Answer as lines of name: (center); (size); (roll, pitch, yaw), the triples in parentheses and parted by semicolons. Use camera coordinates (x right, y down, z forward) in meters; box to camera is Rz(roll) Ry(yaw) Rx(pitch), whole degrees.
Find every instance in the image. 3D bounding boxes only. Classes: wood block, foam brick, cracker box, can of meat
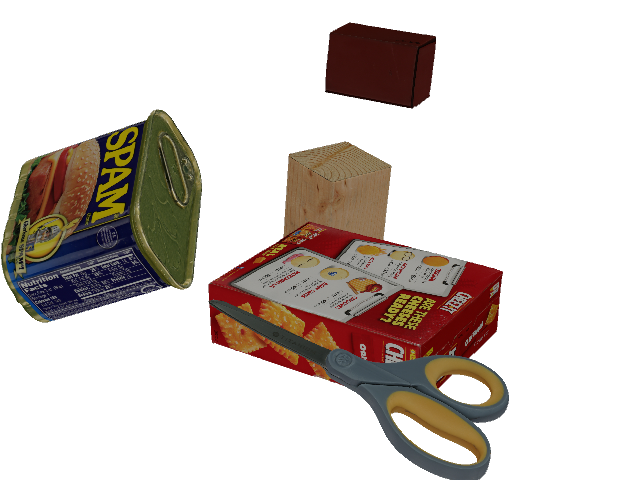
wood block: (0.015, -0.001, 1.278); (0.090, 0.206, 0.090); (-16, 33, -33)
foam brick: (0.049, -0.144, 0.874); (0.078, 0.051, 0.052); (14, 24, 19)
cracker box: (0.032, 0.061, 0.962); (0.214, 0.072, 0.163); (15, 29, 30)
can of meat: (-0.114, -0.012, 0.562); (0.084, 0.102, 0.057); (-17, -47, 16)

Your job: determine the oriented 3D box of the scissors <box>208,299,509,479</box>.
scissors: (0.032, 0.073, 0.665); (0.202, 0.016, 0.096); (37, 47, 27)
